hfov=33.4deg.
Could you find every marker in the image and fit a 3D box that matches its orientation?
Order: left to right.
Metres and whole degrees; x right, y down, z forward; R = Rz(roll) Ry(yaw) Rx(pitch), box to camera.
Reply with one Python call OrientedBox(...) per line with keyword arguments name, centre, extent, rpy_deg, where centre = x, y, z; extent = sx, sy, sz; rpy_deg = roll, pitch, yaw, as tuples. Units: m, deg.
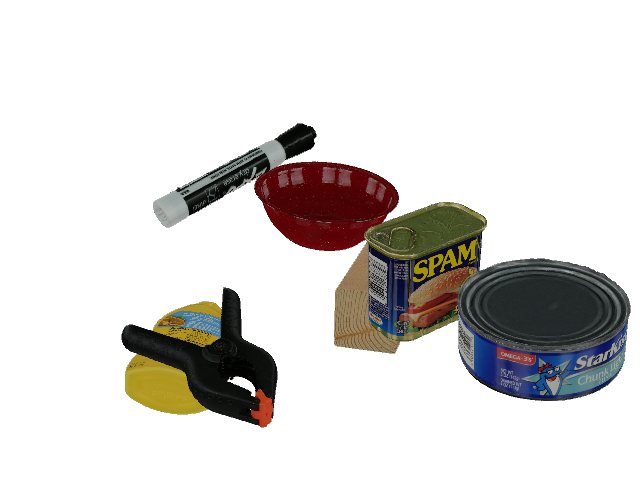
OrientedBox(name="marker", centre=(-0.052, -0.044, 0.685), extent=(0.121, 0.020, 0.020), rpy_deg=(-31, 14, -25))

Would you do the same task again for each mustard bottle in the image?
OrientedBox(name="mustard bottle", centre=(-0.145, 0.119, 1.193), extent=(0.096, 0.058, 0.191), rpy_deg=(8, 25, 7))

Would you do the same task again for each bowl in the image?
OrientedBox(name="bowl", centre=(0.005, -0.033, 1.194), extent=(0.162, 0.055, 0.162), rpy_deg=(4, 27, -2))

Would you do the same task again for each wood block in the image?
OrientedBox(name="wood block", centre=(0.088, 0.077, 1.552), extent=(0.091, 0.090, 0.206), rpy_deg=(6, 21, 13))

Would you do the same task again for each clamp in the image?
OrientedBox(name="clamp", centre=(-0.086, 0.102, 0.963), extent=(0.120, 0.039, 0.172), rpy_deg=(-33, 49, -30))

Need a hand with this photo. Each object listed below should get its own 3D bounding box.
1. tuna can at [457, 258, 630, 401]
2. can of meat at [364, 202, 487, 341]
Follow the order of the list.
OrientedBox(name="tuna can", centre=(0.113, 0.045, 0.546), extent=(0.086, 0.034, 0.086), rpy_deg=(-3, 28, 2))
OrientedBox(name="can of meat", centre=(0.086, 0.026, 0.880), extent=(0.101, 0.084, 0.058), rpy_deg=(-20, 34, -31))
